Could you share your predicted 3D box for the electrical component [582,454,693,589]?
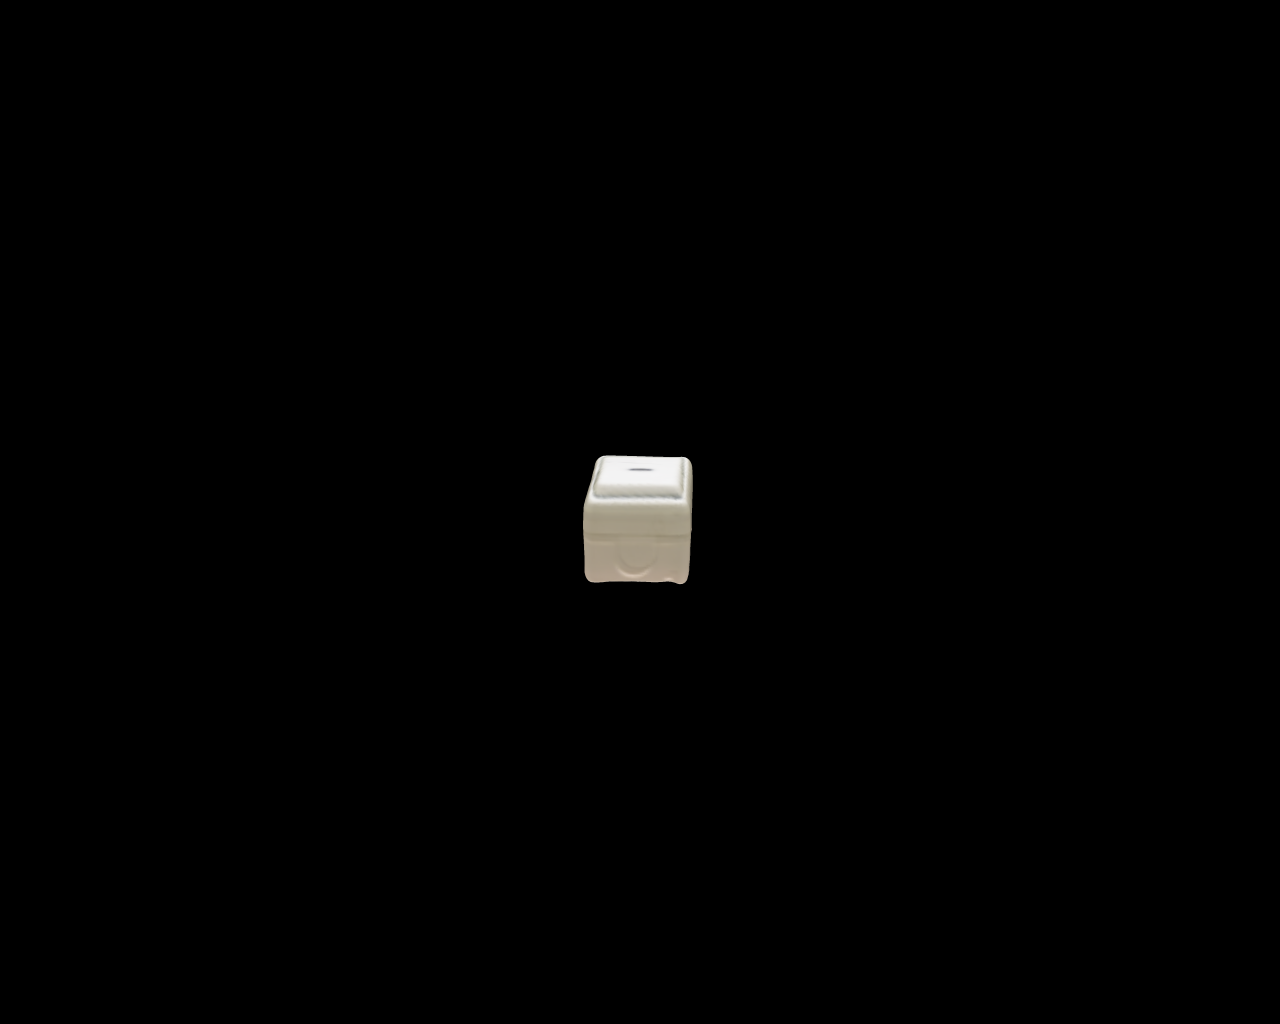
[{"bbox_3d":[0.001,-0.003,0.650,0.062,0.061,0.096,1,24,3],"label":"electrical component"}]
